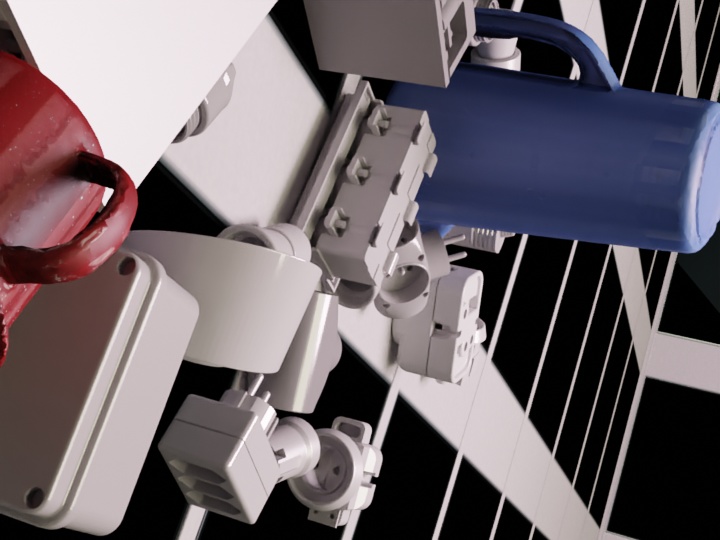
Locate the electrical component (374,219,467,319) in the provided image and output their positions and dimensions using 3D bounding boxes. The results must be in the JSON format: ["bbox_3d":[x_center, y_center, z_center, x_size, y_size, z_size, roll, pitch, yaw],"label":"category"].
[{"bbox_3d":[0.045,-0.008,0.835,0.044,0.079,0.077,-113,-171,-45],"label":"electrical component"}]

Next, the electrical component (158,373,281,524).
[{"bbox_3d":[-0.073,0.097,0.637,0.065,0.047,0.076,77,33,-47],"label":"electrical component"}]

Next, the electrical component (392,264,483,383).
[{"bbox_3d":[0.066,0.043,0.929,0.054,0.059,0.095,-25,125,-63],"label":"electrical component"}]

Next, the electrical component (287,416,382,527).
[{"bbox_3d":[-0.020,0.145,0.780,0.057,0.058,0.078,35,69,-69],"label":"electrical component"}]

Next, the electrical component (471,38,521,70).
[{"bbox_3d":[0.120,-0.198,0.952,0.045,0.045,0.055,-51,147,-48],"label":"electrical component"}]

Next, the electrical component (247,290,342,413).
[{"bbox_3d":[-0.036,0.051,0.707,0.079,0.043,0.077,14,89,-68],"label":"electrical component"}]

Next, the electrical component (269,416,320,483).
[{"bbox_3d":[-0.055,0.121,0.708,0.046,0.040,0.040,-12,113,-60],"label":"electrical component"}]

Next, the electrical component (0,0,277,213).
[{"bbox_3d":[-0.096,-0.127,0.445,0.105,0.060,0.186,77,33,-47],"label":"electrical component"}]

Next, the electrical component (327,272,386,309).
[{"bbox_3d":[0.000,0.000,0.776,0.046,0.040,0.040,-56,150,-54],"label":"electrical component"}]

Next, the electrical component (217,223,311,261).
[{"bbox_3d":[-0.055,-0.008,0.635,0.065,0.044,0.044,-22,121,-70],"label":"electrical component"}]

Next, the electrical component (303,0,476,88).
[{"bbox_3d":[0.014,-0.191,0.637,0.150,0.089,0.061,77,33,-47],"label":"electrical component"}]

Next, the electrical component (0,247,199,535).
[{"bbox_3d":[-0.125,0.044,0.443,0.057,0.078,0.113,54,52,-65],"label":"electrical component"}]

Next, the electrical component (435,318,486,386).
[{"bbox_3d":[0.094,0.073,1.034,0.066,0.048,0.055,-34,140,-60],"label":"electrical component"}]

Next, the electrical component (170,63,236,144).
[{"bbox_3d":[-0.090,-0.080,0.509,0.043,0.043,0.062,80,32,-44],"label":"electrical component"}]

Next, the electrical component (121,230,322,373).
[{"bbox_3d":[-0.074,0.011,0.525,0.099,0.099,0.064,13,96,-68],"label":"electrical component"}]

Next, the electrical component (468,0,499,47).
[{"bbox_3d":[0.095,-0.201,0.865,0.048,0.062,0.048,12,90,-68],"label":"electrical component"}]

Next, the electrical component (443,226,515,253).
[{"bbox_3d":[0.094,-0.041,0.923,0.043,0.081,0.043,12,90,-68],"label":"electrical component"}]

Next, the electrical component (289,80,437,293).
[{"bbox_3d":[0.003,-0.053,0.722,0.078,0.063,0.121,63,44,-57],"label":"electrical component"}]
